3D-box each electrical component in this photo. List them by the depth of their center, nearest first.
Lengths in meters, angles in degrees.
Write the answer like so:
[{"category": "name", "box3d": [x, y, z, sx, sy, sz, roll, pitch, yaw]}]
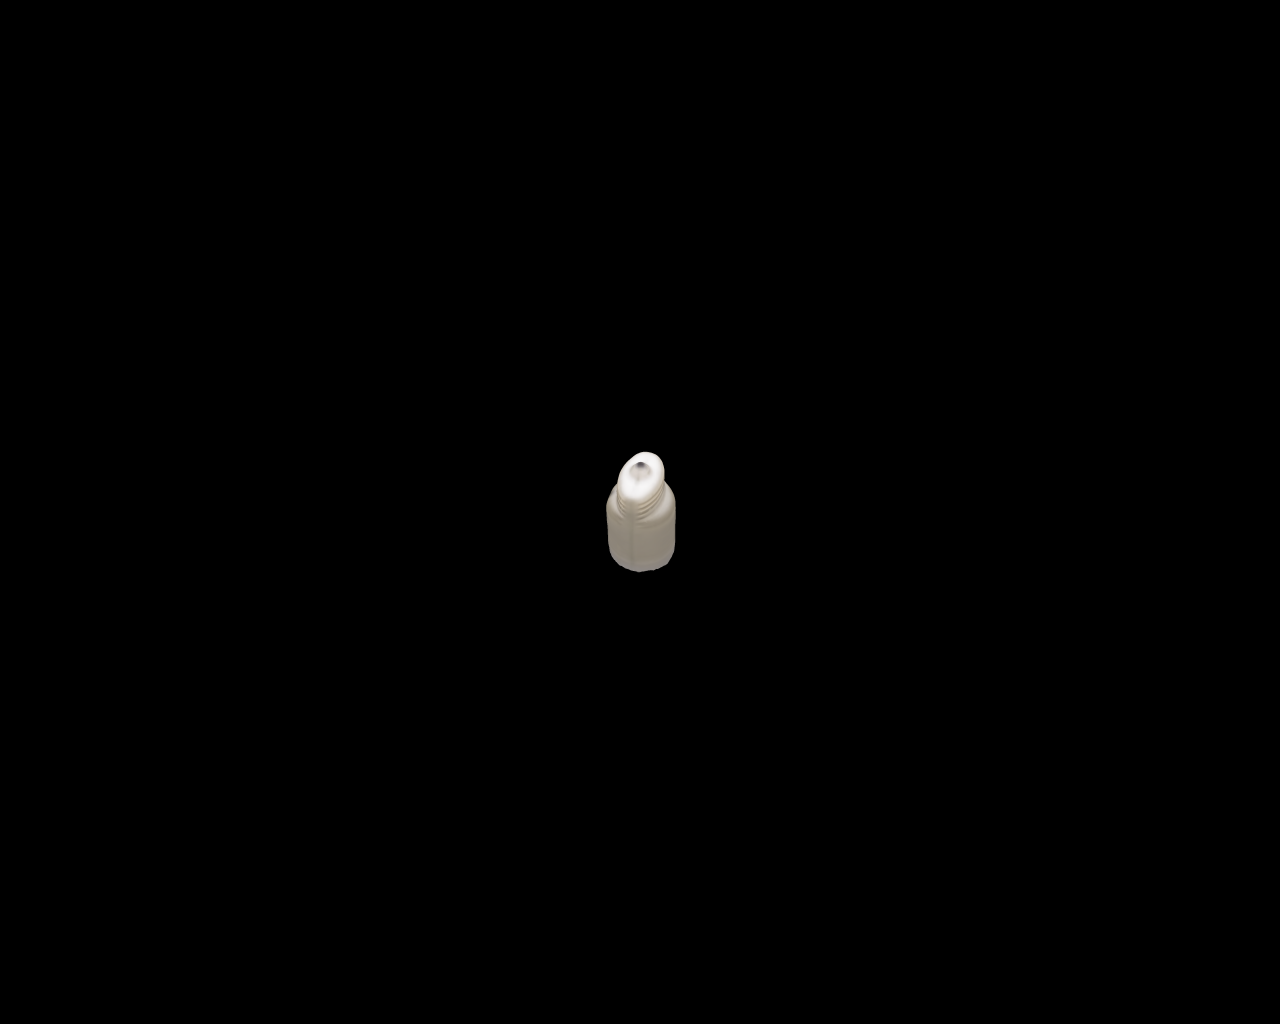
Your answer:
[{"category": "electrical component", "box3d": [0.001, -0.003, 0.650, 0.043, 0.043, 0.080, 0, -40, 0]}]
